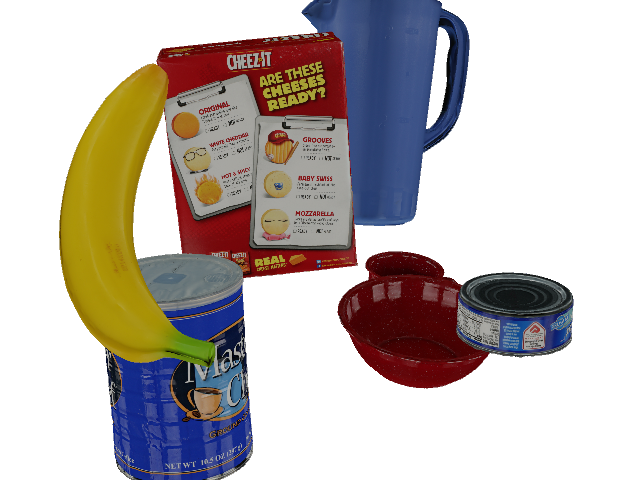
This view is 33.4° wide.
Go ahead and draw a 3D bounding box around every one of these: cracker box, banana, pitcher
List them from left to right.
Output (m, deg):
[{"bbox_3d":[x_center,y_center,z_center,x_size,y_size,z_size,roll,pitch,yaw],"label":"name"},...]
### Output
[{"bbox_3d":[-0.102,-0.012,0.558,0.069,0.198,0.037,-8,-33,-10],"label":"banana"},{"bbox_3d":[-0.055,-0.076,0.984,0.164,0.214,0.072,-6,20,-5],"label":"cracker box"},{"bbox_3d":[0.066,-0.142,1.145,0.149,0.243,0.144,7,9,24],"label":"pitcher"}]

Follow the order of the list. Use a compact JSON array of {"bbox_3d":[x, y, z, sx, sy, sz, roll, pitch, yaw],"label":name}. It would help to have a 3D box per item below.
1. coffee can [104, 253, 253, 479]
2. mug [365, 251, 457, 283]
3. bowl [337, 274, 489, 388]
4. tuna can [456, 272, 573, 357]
[{"bbox_3d":[-0.103,0.091,0.772,0.103,0.140,0.103,-2,18,0],"label":"coffee can"},{"bbox_3d":[0.108,0.068,1.270,0.117,0.081,0.093,1,23,-9],"label":"mug"},{"bbox_3d":[0.095,0.094,1.029,0.162,0.055,0.162,3,27,-2],"label":"bowl"},{"bbox_3d":[0.145,0.054,0.795,0.086,0.034,0.086,-1,19,0],"label":"tuna can"}]
